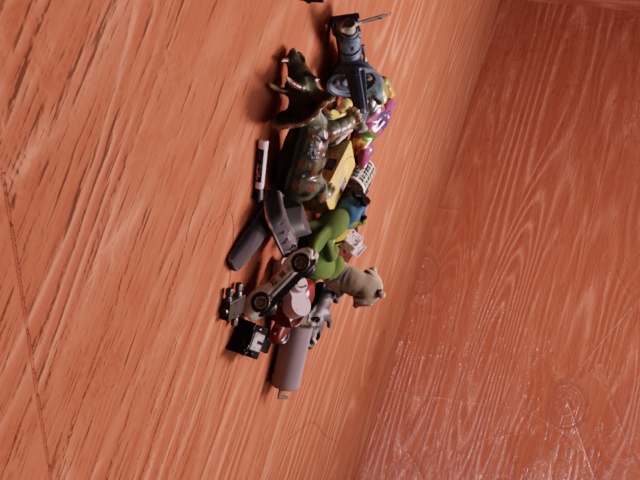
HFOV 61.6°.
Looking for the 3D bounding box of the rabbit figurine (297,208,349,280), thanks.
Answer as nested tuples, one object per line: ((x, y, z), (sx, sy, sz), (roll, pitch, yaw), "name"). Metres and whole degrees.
((-0.003, -0.004, 1.260), (0.159, 0.121, 0.170), (3, 120, -55), "rabbit figurine")

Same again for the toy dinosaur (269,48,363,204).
((-0.035, -0.163, 1.082), (0.192, 0.131, 0.404), (-25, 137, -44), "toy dinosaur")

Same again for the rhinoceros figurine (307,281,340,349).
((-0.007, 0.210, 1.486), (0.112, 0.073, 0.190), (63, 46, -64), "rhinoceros figurine")

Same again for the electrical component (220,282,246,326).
((-0.172, 0.131, 1.052), (0.063, 0.021, 0.094), (-29, 133, -63), "electrical component")

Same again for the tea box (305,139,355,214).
((0.022, -0.154, 1.299), (0.098, 0.068, 0.169), (70, 39, -57), "tea box")

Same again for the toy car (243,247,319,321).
((-0.081, 0.090, 1.125), (0.202, 0.056, 0.073), (-45, 162, -4), "toy car")

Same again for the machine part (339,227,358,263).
((0.061, 0.005, 1.546), (0.179, 0.056, 0.179), (14, 90, -71), "machine part")

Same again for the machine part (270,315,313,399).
((-0.073, 0.289, 1.362), (0.079, 0.079, 0.243), (-7, 112, -69), "machine part")

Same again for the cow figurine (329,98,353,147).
((0.057, -0.285, 1.283), (0.098, 0.068, 0.167), (-44, -174, 47), "cow figurine")

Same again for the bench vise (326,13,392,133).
((0.075, -0.353, 1.158), (0.223, 0.129, 0.240), (119, -35, -73), "bench vise")

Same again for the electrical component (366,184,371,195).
((0.102, -0.126, 1.548), (0.045, 0.078, 0.102), (68, 29, -22), "electrical component")

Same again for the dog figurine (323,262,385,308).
((0.067, 0.092, 1.394), (0.190, 0.173, 0.121), (39, 61, -50), "dog figurine")

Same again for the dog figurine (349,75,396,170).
((0.112, -0.296, 1.387), (0.219, 0.109, 0.191), (-68, 160, -11), "dog figurine")

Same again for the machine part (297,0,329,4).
((-0.008, -0.526, 0.911), (0.201, 0.087, 0.201), (86, 27, -46), "machine part")

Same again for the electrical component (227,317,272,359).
((-0.145, 0.213, 1.147), (0.119, 0.048, 0.075), (44, 63, -69), "electrical component")

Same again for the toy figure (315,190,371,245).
((0.059, -0.048, 1.348), (0.089, 0.082, 0.180), (12, 131, -43), "toy figure")

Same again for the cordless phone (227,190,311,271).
((-0.108, 0.005, 1.080), (0.184, 0.089, 0.146), (-54, 155, -21), "cordless phone")

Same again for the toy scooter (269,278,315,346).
((-0.076, 0.152, 1.259), (0.184, 0.075, 0.135), (-62, 155, -21), "toy scooter")
